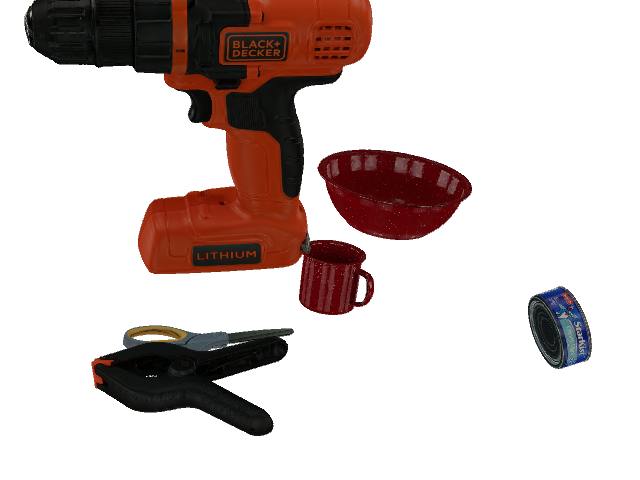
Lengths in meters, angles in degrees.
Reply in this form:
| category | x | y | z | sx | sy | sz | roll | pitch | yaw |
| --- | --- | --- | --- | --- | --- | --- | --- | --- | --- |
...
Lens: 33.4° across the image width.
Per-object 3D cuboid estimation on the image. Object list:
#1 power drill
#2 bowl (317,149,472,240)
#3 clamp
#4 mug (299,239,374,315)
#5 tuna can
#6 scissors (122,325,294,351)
| category | x | y | z | sx | sy | sz | roll | pitch | yaw |
| --- | --- | --- | --- | --- | --- | --- | --- | --- | --- |
| power drill | -0.069 | -0.064 | 0.614 | 0.184 | 0.188 | 0.057 | -2 | 43 | -10 |
| bowl | 0.075 | -0.043 | 1.116 | 0.162 | 0.055 | 0.162 | 6 | 23 | -3 |
| clamp | -0.110 | 0.115 | 0.933 | 0.171 | 0.039 | 0.120 | 10 | 26 | 10 |
| mug | 0.024 | 0.057 | 1.504 | 0.117 | 0.081 | 0.093 | 18 | 23 | 27 |
| tuna can | 0.259 | 0.095 | 1.163 | 0.033 | 0.086 | 0.086 | -17 | 3 | -10 |
| scissors | -0.117 | 0.121 | 1.188 | 0.201 | 0.016 | 0.096 | 3 | 26 | -16 |
